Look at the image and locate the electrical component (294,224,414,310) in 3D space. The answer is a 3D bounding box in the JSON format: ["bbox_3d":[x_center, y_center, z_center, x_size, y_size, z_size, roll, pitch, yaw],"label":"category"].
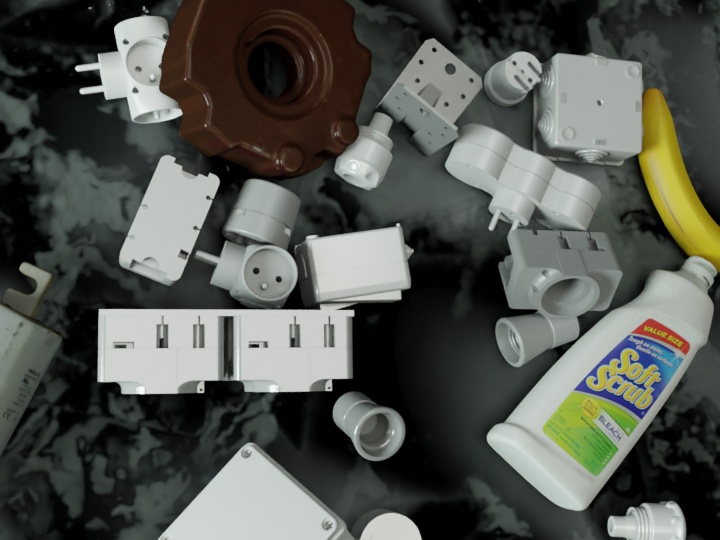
[{"bbox_3d":[0.000,0.000,0.888,0.096,0.062,0.061,-8,86,-14],"label":"electrical component"}]

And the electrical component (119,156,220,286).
[{"bbox_3d":[-0.153,-0.038,0.858,0.050,0.056,0.089,23,79,-10],"label":"electrical component"}]

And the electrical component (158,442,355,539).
[{"bbox_3d":[-0.079,0.209,0.825,0.109,0.056,0.108,36,74,28],"label":"electrical component"}]

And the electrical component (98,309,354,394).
[{"bbox_3d":[-0.107,0.064,0.832,0.186,0.105,0.060,1,84,-14],"label":"electrical component"}]

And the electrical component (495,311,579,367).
[{"bbox_3d":[0.156,0.053,0.932,0.065,0.044,0.044,-18,88,-20],"label":"electrical component"}]

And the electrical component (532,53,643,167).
[{"bbox_3d":[0.204,-0.143,0.961,0.100,0.048,0.099,3,83,-13],"label":"electrical component"}]

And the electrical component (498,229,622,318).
[{"bbox_3d":[0.171,0.003,0.918,0.089,0.050,0.055,2,44,-10],"label":"electrical component"}]

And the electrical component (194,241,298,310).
[{"bbox_3d":[-0.094,0.000,0.857,0.079,0.077,0.043,20,79,-10],"label":"electrical component"}]

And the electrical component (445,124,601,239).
[{"bbox_3d":[0.135,-0.062,0.933,0.138,0.052,0.073,27,78,-10],"label":"electrical component"}]

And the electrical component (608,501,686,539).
[{"bbox_3d":[0.248,0.223,0.933,0.062,0.048,0.048,4,83,-6],"label":"electrical component"}]

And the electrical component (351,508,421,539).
[{"bbox_3d":[-0.010,0.245,0.852,0.138,0.074,0.052,-35,93,-15],"label":"electrical component"}]

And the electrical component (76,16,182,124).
[{"bbox_3d":[-0.188,-0.159,0.869,0.079,0.044,0.077,-11,86,-15],"label":"electrical component"}]

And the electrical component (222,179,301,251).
[{"bbox_3d":[-0.079,-0.043,0.878,0.055,0.055,0.047,22,76,-10],"label":"electrical component"}]

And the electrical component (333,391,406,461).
[{"bbox_3d":[0.004,0.123,0.873,0.044,0.065,0.044,-5,102,-22],"label":"electrical component"}]

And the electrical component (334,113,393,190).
[{"bbox_3d":[0.008,-0.103,0.911,0.043,0.043,0.062,26,78,-10],"label":"electrical component"}]

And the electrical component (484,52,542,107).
[{"bbox_3d":[0.135,-0.169,0.948,0.040,0.046,0.040,2,83,-13],"label":"electrical component"}]
